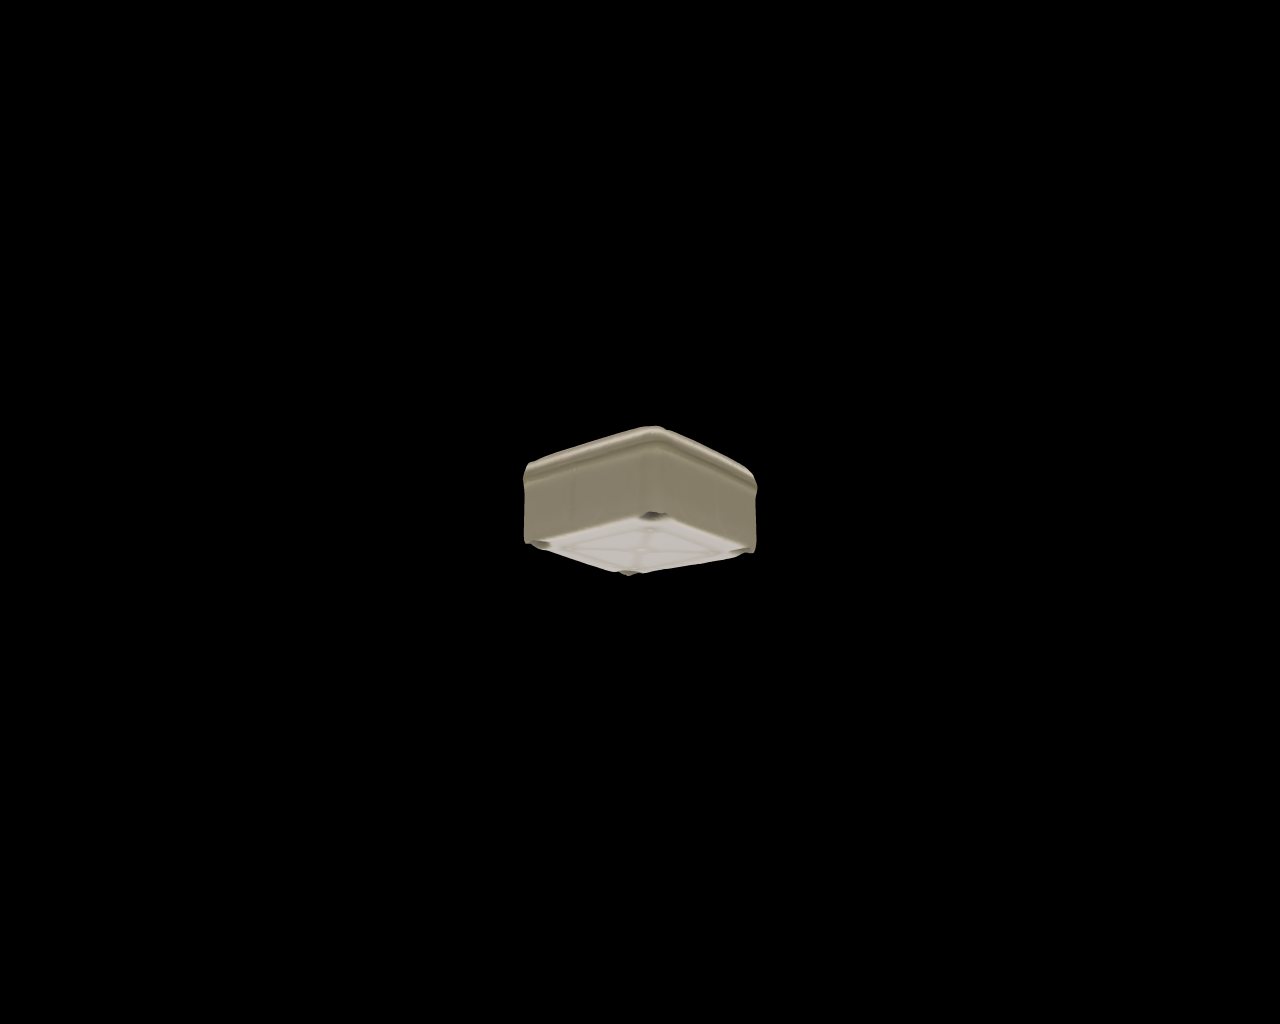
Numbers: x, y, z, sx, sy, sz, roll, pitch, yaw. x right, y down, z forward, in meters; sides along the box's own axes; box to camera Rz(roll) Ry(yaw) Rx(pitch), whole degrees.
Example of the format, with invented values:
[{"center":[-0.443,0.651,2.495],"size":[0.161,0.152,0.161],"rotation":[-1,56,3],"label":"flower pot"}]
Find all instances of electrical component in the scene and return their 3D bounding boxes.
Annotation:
[{"center":[0.001,-0.003,0.650],"size":[0.108,0.056,0.108],"rotation":[-13,-22,36],"label":"electrical component"}]
